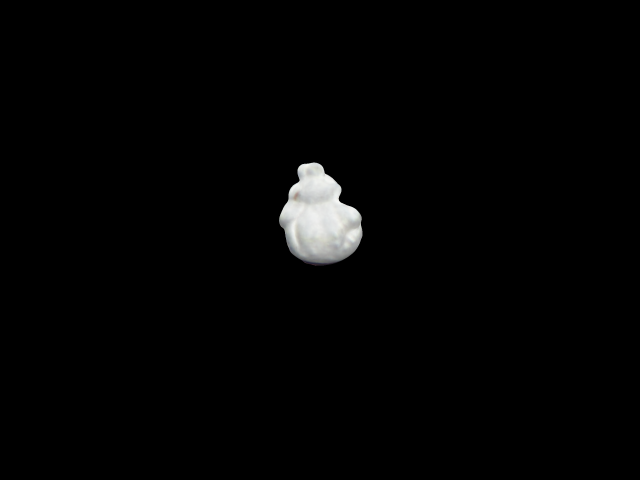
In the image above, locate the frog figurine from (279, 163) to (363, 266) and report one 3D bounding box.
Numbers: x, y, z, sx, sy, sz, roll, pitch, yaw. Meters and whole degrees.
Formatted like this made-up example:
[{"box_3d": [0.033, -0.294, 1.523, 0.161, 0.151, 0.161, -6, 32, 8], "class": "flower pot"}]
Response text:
[{"box_3d": [0.003, -0.043, 0.850, 0.137, 0.156, 0.125, 11, 36, 15], "class": "frog figurine"}]
